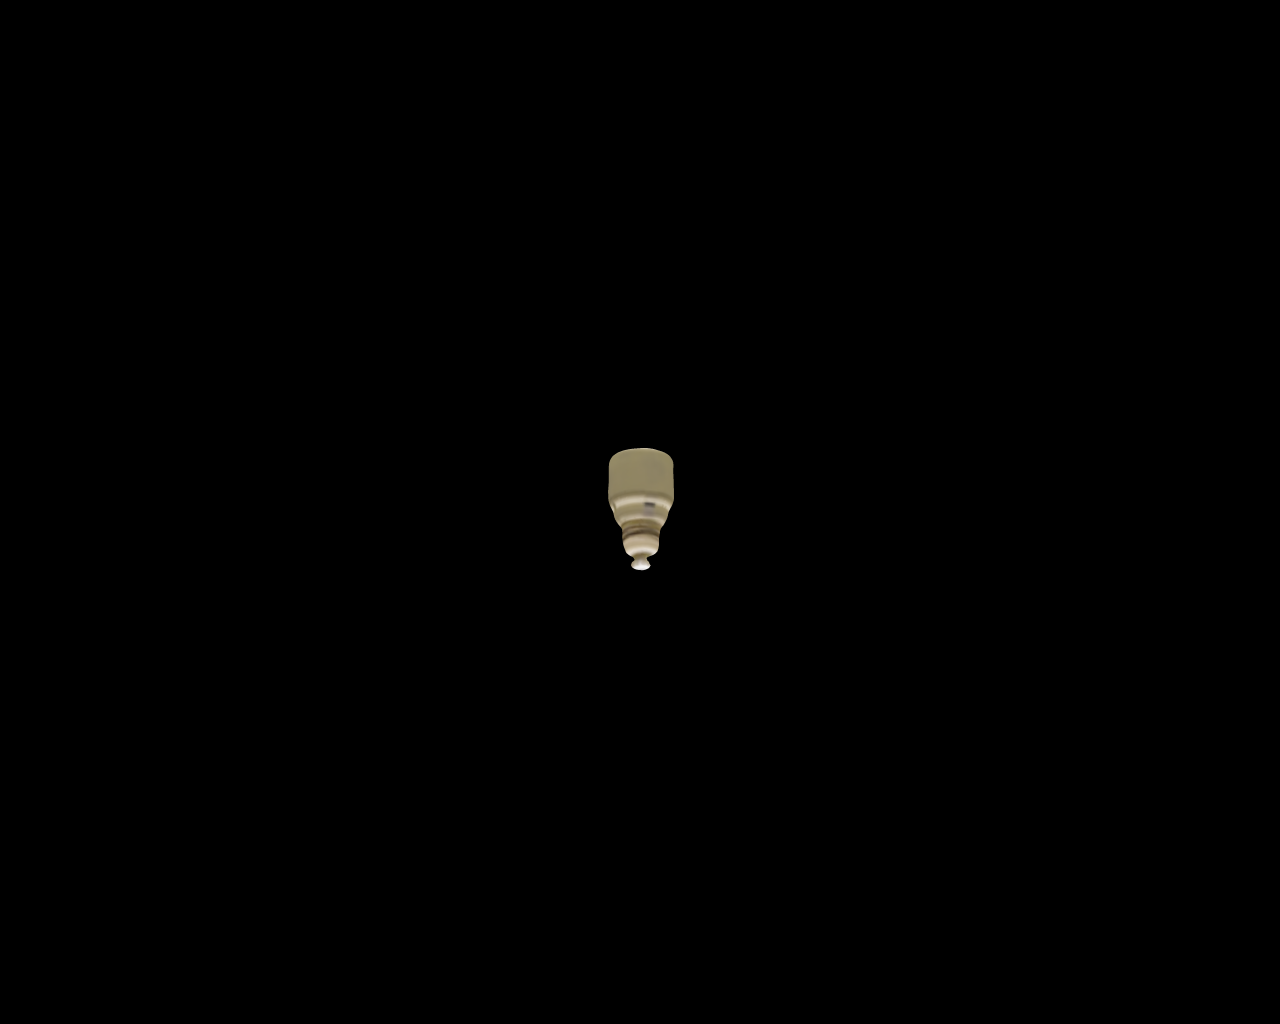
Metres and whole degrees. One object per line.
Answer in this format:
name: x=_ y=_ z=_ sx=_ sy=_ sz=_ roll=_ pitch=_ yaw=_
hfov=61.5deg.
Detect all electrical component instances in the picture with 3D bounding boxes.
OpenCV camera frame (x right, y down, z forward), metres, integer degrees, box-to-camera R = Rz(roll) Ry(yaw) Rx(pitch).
electrical component: x=0.001 y=-0.003 z=0.650 sx=0.040 sy=0.078 sz=0.040 roll=0 pitch=-19 yaw=0
